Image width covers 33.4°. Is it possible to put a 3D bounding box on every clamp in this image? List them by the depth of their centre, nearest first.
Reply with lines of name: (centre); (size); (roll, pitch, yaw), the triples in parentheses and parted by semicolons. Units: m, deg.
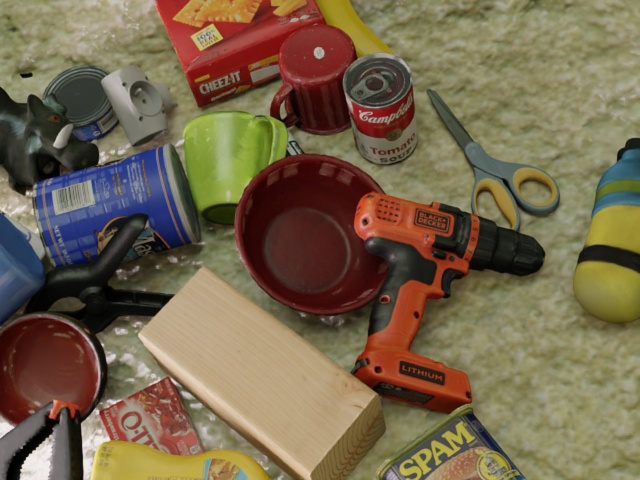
clamp: (-0.257, 0.243, 0.928); (0.165, 0.036, 0.210); (28, 84, 20)
clamp: (-0.205, 0.056, 1.031); (0.172, 0.120, 0.039); (-29, 22, 15)

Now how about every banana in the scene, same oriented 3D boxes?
banana: (0.034, -0.254, 1.190); (0.069, 0.037, 0.198); (-16, 58, 2)

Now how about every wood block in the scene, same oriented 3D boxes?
wood block: (-0.051, 0.126, 0.951); (0.206, 0.090, 0.090); (34, 71, 25)

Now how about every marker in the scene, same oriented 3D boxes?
marker: (-0.010, -0.066, 1.098); (0.020, 0.020, 0.121); (-30, 59, -8)

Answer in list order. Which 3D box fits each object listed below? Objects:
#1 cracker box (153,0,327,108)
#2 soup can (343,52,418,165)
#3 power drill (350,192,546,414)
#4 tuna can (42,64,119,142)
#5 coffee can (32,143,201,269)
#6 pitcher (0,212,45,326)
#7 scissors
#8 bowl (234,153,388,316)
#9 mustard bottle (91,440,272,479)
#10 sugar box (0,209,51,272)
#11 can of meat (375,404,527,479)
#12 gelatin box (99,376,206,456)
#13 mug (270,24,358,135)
cracker box: (-0.100, -0.270, 1.204); (0.164, 0.072, 0.214); (-22, 58, -4)
soup can: (0.063, -0.130, 1.074); (0.068, 0.102, 0.068); (-4, 59, 7)
power drill: (0.110, 0.058, 0.968); (0.184, 0.057, 0.187); (14, 65, -6)
tuna can: (-0.262, -0.151, 1.184); (0.086, 0.034, 0.086); (-5, 59, 7)
coffee can: (-0.200, -0.028, 1.060); (0.140, 0.103, 0.103); (-16, 58, 0)
pitcher: (-0.383, 0.067, 0.987); (0.243, 0.149, 0.145); (-40, 20, 2)
scissors: (0.177, -0.087, 1.079); (0.096, 0.016, 0.202); (-14, 59, 4)
bowl: (-0.007, 0.001, 1.018); (0.162, 0.055, 0.162); (5, 69, -14)
mustard bottle: (-0.097, 0.226, 0.906); (0.191, 0.058, 0.096); (5, 79, -1)
sugar box: (-0.366, -0.003, 1.079); (0.176, 0.048, 0.093); (33, 69, 8)
can of meat: (0.112, 0.203, 0.897); (0.102, 0.057, 0.084); (-33, 63, -10)
gelatin box: (-0.151, 0.180, 0.971); (0.073, 0.030, 0.089); (-27, 59, -6)
mug: (-0.007, -0.164, 1.119); (0.117, 0.081, 0.093); (-39, 61, -13)
